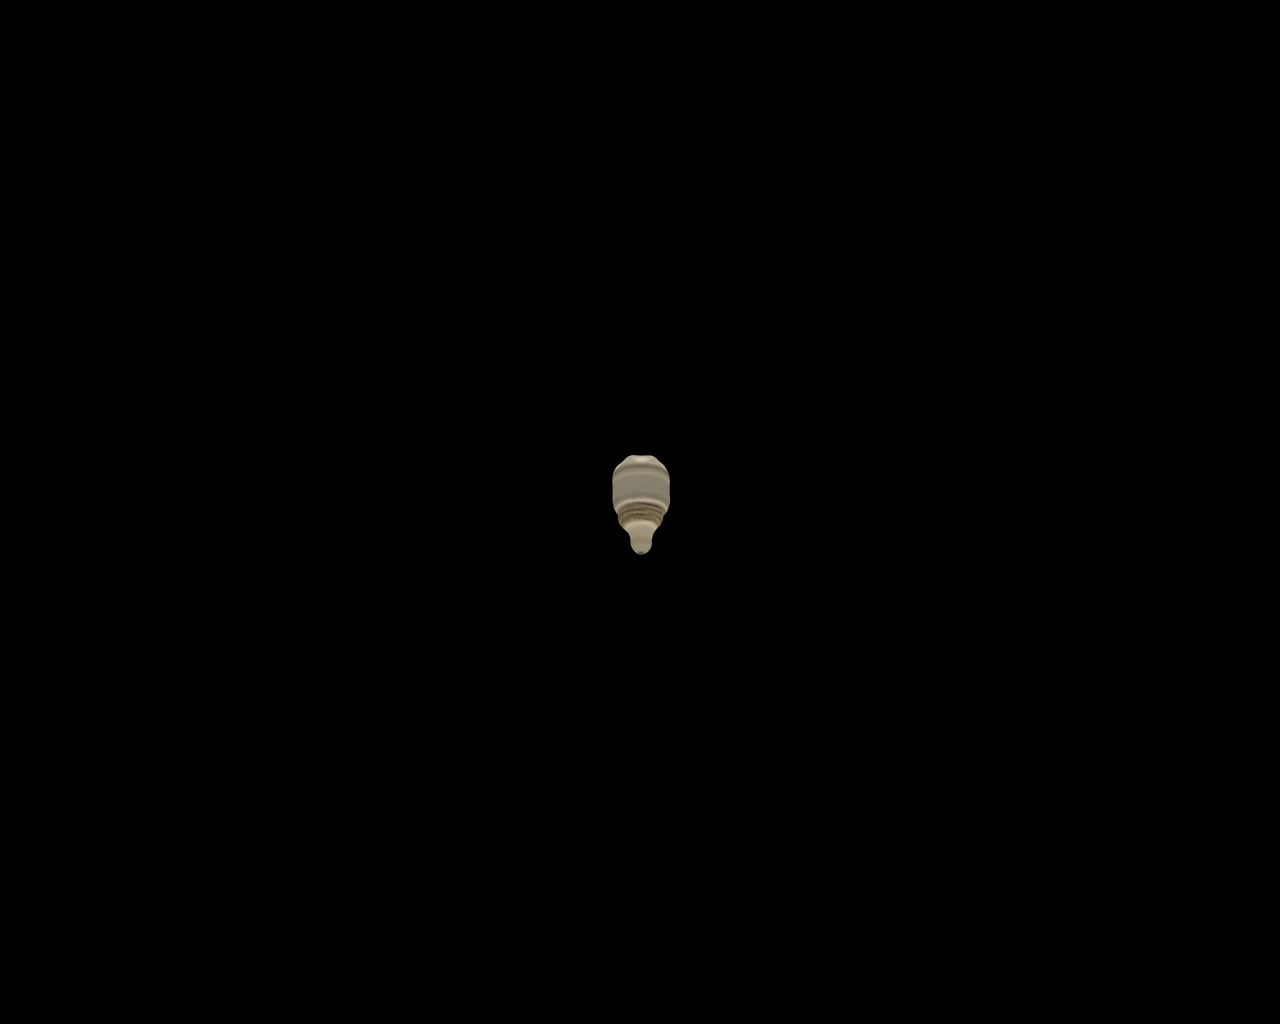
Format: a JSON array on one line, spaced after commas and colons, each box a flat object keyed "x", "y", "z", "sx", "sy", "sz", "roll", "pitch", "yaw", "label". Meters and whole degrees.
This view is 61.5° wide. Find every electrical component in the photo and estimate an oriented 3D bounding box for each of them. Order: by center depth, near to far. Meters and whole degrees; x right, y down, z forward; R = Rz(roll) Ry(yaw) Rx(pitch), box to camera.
[{"x": 0.001, "y": -0.003, "z": 0.650, "sx": 0.035, "sy": 0.061, "sz": 0.035, "roll": 0, "pitch": -26, "yaw": 0, "label": "electrical component"}]
